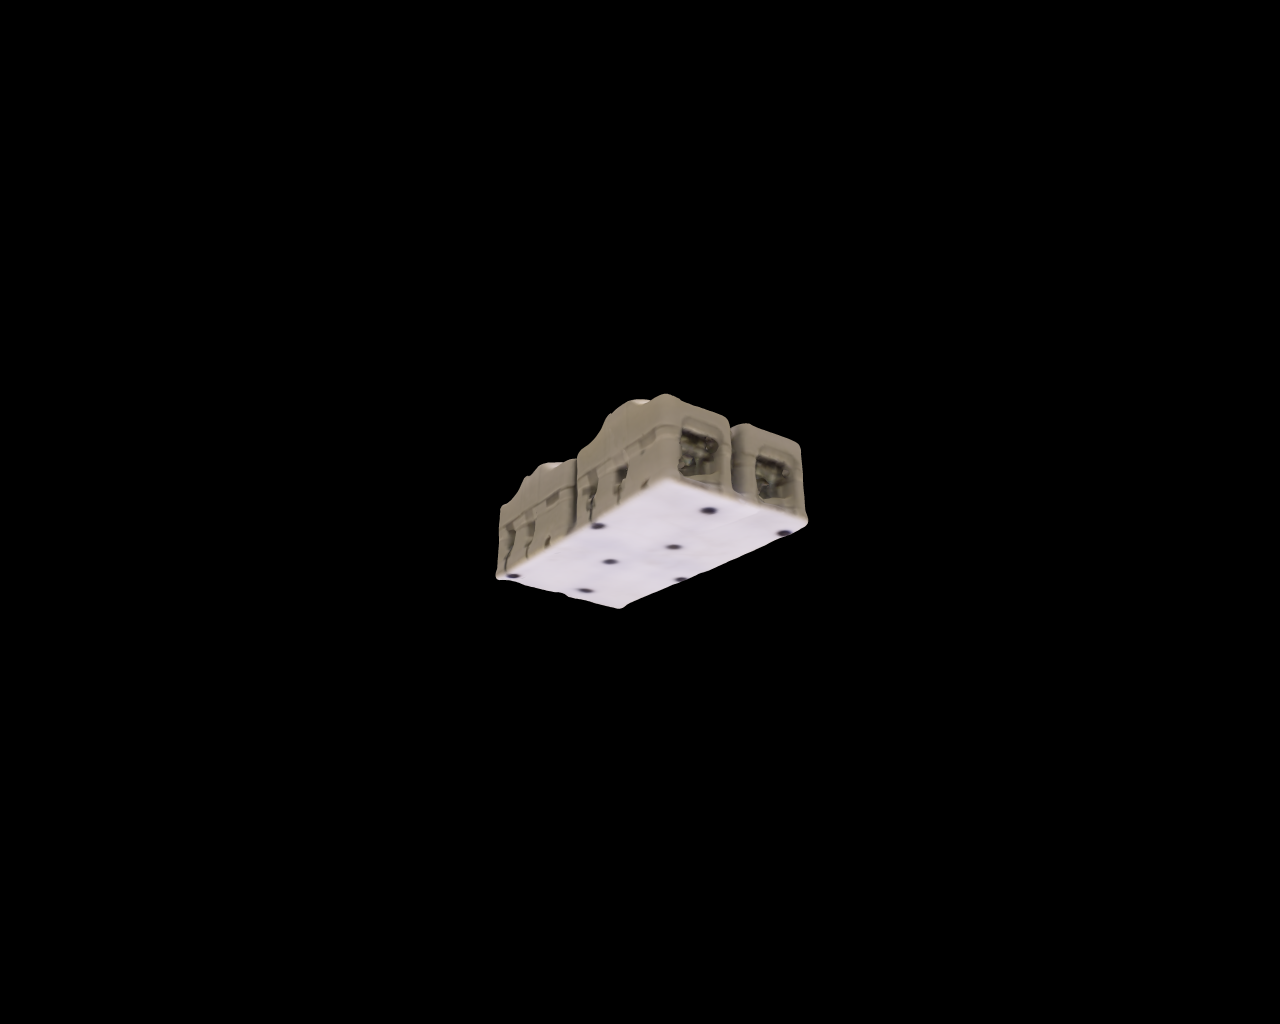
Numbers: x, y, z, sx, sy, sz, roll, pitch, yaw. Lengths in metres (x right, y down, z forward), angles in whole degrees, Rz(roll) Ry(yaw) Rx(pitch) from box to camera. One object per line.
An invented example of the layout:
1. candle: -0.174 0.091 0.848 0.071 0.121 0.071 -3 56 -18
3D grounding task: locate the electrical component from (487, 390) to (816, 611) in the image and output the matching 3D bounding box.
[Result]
1. electrical component: 0.001 -0.003 0.650 0.105 0.060 0.186 17 -29 -32
